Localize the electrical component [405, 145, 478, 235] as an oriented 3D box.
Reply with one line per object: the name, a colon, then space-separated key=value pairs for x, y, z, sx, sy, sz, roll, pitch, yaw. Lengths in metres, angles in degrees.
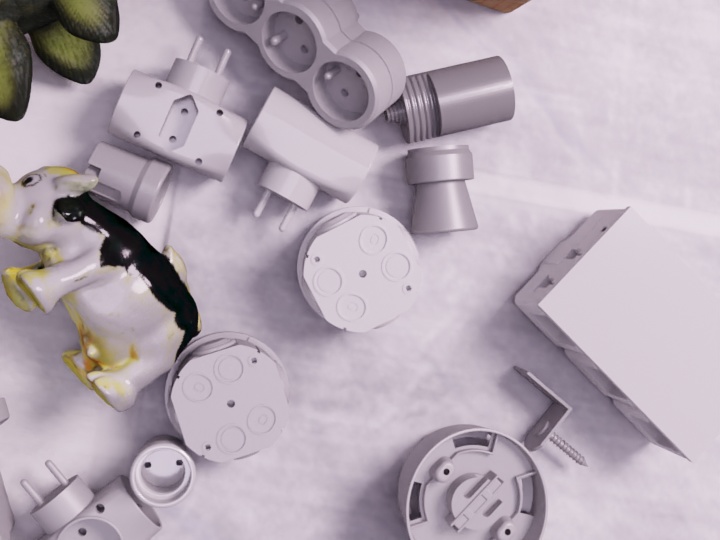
electrical component: x=0.053 y=-0.052 z=0.703 sx=0.045 sy=0.045 sz=0.055 roll=-5 pitch=93 yaw=-9

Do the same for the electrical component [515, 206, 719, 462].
electrical component: x=0.189 y=0.041 z=0.721 sx=0.150 sy=0.062 sz=0.089 roll=45 pitch=85 yaw=-9

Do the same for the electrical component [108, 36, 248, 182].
electrical component: x=-0.107 y=-0.106 z=0.674 sx=0.077 sy=0.043 sz=0.079 roll=23 pitch=88 yaw=-10

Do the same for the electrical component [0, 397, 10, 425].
electrical component: x=-0.248 y=0.079 z=0.658 sx=0.066 sy=0.048 sz=0.055 roll=-35 pitch=90 yaw=-6

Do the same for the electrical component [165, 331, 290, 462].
electrical component: x=-0.083 y=0.081 z=0.682 sx=0.080 sy=0.051 sz=0.080 roll=0 pitch=93 yaw=-10

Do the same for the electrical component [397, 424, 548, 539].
electrical component: x=0.073 y=0.151 z=0.705 sx=0.099 sy=0.064 sz=0.099 roll=0 pitch=92 yaw=-10

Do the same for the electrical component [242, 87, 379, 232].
electrical component: x=-0.040 y=-0.064 z=0.687 sx=0.077 sy=0.043 sz=0.079 roll=29 pitch=88 yaw=-10

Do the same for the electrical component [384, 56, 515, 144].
electrical component: x=0.056 y=-0.110 z=0.702 sx=0.081 sy=0.043 sz=0.043 roll=-14 pitch=95 yaw=-9

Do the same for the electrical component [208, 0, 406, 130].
electrical component: x=-0.026 y=-0.156 z=0.680 sx=0.138 sy=0.052 sz=0.073 roll=44 pitch=43 yaw=0

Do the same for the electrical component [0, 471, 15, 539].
electrical component: x=-0.238 y=0.150 z=0.653 sx=0.042 sy=0.064 sz=0.081 roll=-15 pitch=95 yaw=-10

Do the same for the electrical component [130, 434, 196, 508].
electrical component: x=-0.124 y=0.125 z=0.680 sx=0.040 sy=0.046 sz=0.040 roll=0 pitch=92 yaw=-10

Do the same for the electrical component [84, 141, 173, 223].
electrical component: x=-0.146 y=-0.056 z=0.672 sx=0.046 sy=0.040 sz=0.040 roll=22 pitch=89 yaw=-4

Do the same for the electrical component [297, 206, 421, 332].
electrical component: x=0.000 y=0.000 z=0.690 sx=0.080 sy=0.051 sz=0.080 roll=0 pitch=96 yaw=-4

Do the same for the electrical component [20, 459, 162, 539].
electrical component: x=-0.179 y=0.155 z=0.673 sx=0.077 sy=0.044 sz=0.079 roll=-38 pitch=98 yaw=-6
